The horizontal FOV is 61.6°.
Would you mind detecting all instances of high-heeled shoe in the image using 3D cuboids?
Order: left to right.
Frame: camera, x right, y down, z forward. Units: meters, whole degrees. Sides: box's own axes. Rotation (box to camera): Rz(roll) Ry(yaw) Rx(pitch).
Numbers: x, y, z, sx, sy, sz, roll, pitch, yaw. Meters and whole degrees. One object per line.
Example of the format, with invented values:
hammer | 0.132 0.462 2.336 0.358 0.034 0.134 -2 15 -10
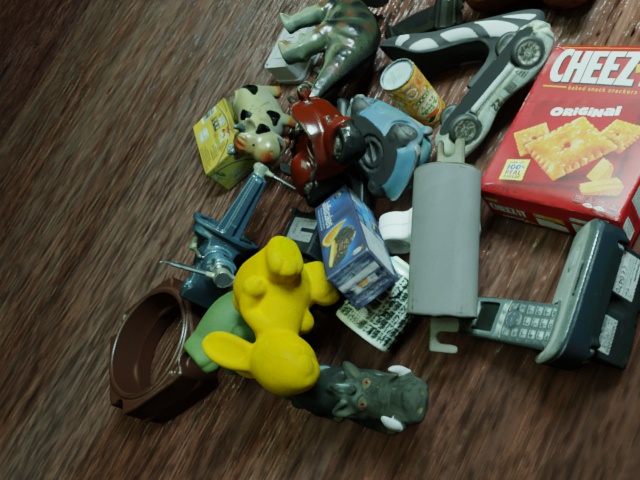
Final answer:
high-heeled shoe | 0.203 -0.306 0.804 0.145 0.086 0.249 -49 48 1

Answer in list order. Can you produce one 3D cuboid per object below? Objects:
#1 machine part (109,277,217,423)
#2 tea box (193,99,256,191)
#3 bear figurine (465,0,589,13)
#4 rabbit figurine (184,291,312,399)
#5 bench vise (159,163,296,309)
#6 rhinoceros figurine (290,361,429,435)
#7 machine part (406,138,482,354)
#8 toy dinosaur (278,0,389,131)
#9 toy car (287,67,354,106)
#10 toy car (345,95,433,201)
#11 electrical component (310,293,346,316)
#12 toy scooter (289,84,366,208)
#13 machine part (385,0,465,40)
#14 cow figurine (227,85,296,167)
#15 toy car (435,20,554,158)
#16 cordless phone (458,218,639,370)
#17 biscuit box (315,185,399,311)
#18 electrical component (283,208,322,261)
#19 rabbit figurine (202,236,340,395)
machine part | -0.257 0.178 0.889 0.201 0.087 0.201 -35 46 17
tea box | -0.186 -0.192 1.069 0.098 0.068 0.170 -38 47 17
bear figurine | 0.290 -0.379 0.741 0.120 0.131 0.196 -37 31 -24
rabbit figurine | -0.071 0.146 0.755 0.170 0.121 0.159 29 78 28
bench vise | -0.145 -0.014 0.860 0.240 0.129 0.224 -60 9 2
rhinoceros figurine | 0.045 0.174 0.617 0.190 0.112 0.073 -7 58 46
machine part | 0.139 0.003 0.604 0.079 0.079 0.243 -2 79 40
toy dinosaur | 0.037 -0.340 0.901 0.192 0.131 0.405 -20 53 20
toy car | 0.004 -0.244 0.954 0.089 0.053 0.202 -46 45 12
toy car | 0.102 -0.135 0.762 0.162 0.103 0.109 52 137 34
electrical component | 0.020 0.060 0.743 0.045 0.078 0.102 44 103 22
toy scooter | -0.005 -0.135 0.749 0.135 0.075 0.184 59 154 13
machine part | 0.171 -0.353 0.889 0.139 0.039 0.084 -8 64 35
cow figurine | -0.112 -0.207 0.965 0.085 0.127 0.195 -64 36 41
toy car | 0.225 -0.194 0.702 0.201 0.056 0.073 -52 17 20
cordless phone | 0.229 0.056 0.567 0.184 0.088 0.146 -1 63 61
biscuit box | 0.040 0.000 0.676 0.063 0.059 0.203 -39 22 14
electrical component | -0.002 -0.002 0.812 0.119 0.047 0.075 15 76 46
rabbit figurine | -0.058 0.104 0.635 0.162 0.121 0.173 -27 52 13
